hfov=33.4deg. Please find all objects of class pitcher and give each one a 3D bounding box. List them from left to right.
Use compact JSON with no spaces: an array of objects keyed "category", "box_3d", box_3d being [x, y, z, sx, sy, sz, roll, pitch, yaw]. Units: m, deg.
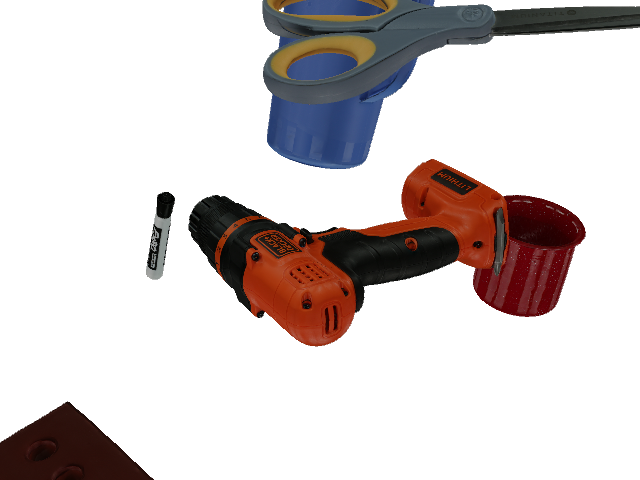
[{"category":"pitcher","box_3d":[0.025,-0.197,1.072,0.145,0.243,0.149,11,19,-1]}]

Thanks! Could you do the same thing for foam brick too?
[{"category":"foam brick","box_3d":[-0.110,0.123,0.483,0.052,0.051,0.078,-31,45,-32]}]

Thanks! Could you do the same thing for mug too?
[{"category":"mug","box_3d":[0.181,0.010,0.988,0.093,0.081,0.117,-11,37,-28]}]

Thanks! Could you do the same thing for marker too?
[{"category":"marker","box_3d":[-0.173,-0.005,1.150,0.020,0.121,0.020,9,43,-9]}]

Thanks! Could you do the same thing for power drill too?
[{"category":"power drill","box_3d":[0.019,-0.003,0.736,0.187,0.057,0.185,-18,32,-24]}]

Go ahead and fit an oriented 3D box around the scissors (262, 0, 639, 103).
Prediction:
[{"category":"scissors","box_3d":[0.060,-0.091,0.503,0.202,0.096,0.016,11,-39,19]}]
